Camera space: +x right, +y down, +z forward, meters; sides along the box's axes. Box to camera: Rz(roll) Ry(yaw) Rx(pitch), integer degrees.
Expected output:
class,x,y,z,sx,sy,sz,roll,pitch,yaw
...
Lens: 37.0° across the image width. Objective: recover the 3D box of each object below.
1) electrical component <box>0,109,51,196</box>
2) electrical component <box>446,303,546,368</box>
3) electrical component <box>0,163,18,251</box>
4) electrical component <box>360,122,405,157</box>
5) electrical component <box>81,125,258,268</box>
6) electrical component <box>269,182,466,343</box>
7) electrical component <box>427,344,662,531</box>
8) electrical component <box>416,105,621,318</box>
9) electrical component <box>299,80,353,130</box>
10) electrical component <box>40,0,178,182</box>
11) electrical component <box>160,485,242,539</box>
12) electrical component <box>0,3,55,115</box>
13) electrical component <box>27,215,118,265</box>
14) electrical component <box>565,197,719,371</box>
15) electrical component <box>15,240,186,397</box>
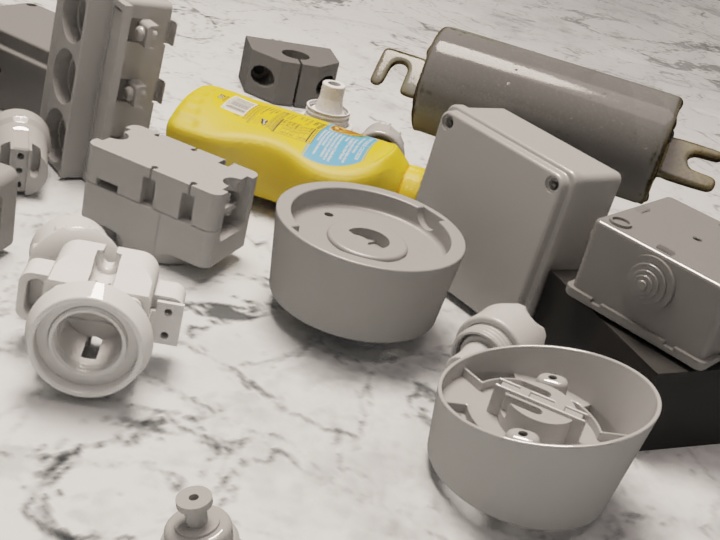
class,x,y,z,sx,sy,sz,roll,pitch,yaw
electrical component,-0.213,-0.073,0.671,0.040,0.040,0.046,3,35,-21
electrical component,0.069,0.045,0.578,0.043,0.043,0.062,29,31,27
electrical component,-0.236,-0.040,0.580,0.089,0.050,0.055,18,26,9
electrical component,0.015,-0.092,0.823,0.040,0.040,0.046,15,21,1
electrical component,-0.114,-0.041,0.638,0.089,0.055,0.050,23,27,16
electrical component,0.000,0.000,0.610,0.108,0.060,0.108,11,26,-6
electrical component,0.083,0.073,0.505,0.099,0.064,0.099,12,27,-6
electrical component,0.090,-0.033,0.666,0.056,0.108,0.109,-6,33,-41
electrical component,-0.026,-0.112,0.815,0.048,0.062,0.048,12,26,-6
electrical component,-0.166,-0.125,0.703,0.063,0.121,0.079,-4,32,-39
electrical component,-0.052,0.107,0.362,0.040,0.078,0.040,-2,27,1
electrical component,-0.233,-0.150,0.792,0.113,0.057,0.078,26,28,22
electrical component,-0.154,-0.009,0.572,0.048,0.048,0.062,3,22,-23
electrical component,0.177,0.003,0.589,0.100,0.048,0.100,33,33,33
electrical component,-0.124,0.024,0.506,0.078,0.058,0.057,11,24,-9
